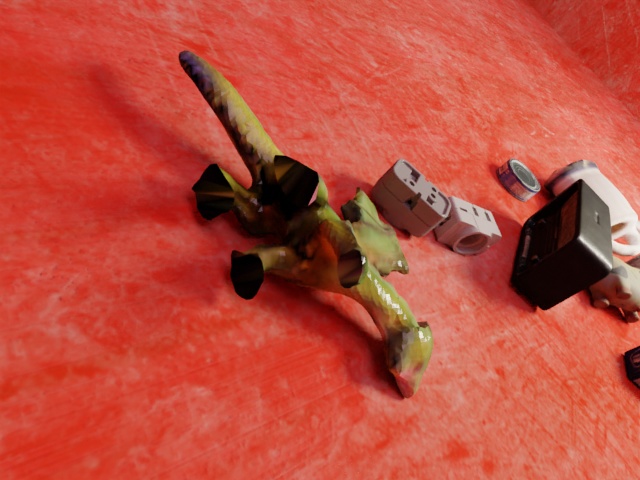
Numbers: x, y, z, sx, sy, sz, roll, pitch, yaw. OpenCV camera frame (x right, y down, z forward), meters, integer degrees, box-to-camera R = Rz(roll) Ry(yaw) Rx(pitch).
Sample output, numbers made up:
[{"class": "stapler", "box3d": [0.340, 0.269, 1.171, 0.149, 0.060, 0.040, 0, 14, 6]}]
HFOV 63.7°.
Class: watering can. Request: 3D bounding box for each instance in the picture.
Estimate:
[{"class": "watering can", "box3d": [0.611, -0.062, 1.100, 0.348, 0.102, 0.228, -1, 55, -40]}]

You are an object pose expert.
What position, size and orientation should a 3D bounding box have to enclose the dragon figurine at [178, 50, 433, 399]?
[{"class": "dragon figurine", "box3d": [0.002, -0.028, 0.559, 0.242, 0.121, 0.417, 13, 46, -57]}]
